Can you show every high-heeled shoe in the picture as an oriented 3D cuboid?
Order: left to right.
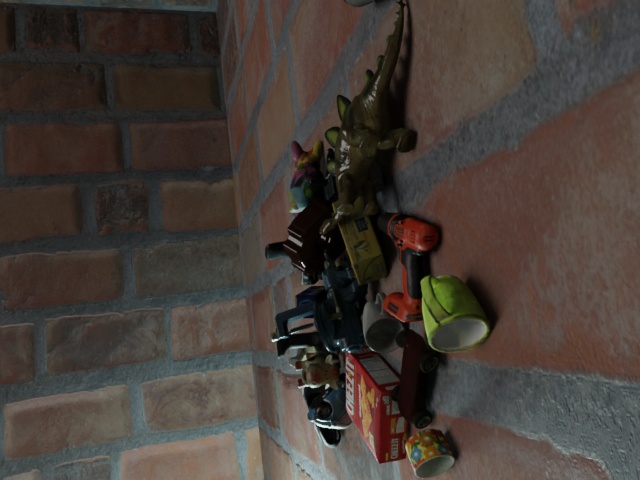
[{"bbox_3d":[-0.004,0.474,1.559,0.145,0.086,0.248,45,-158,-86],"label":"high-heeled shoe"}]

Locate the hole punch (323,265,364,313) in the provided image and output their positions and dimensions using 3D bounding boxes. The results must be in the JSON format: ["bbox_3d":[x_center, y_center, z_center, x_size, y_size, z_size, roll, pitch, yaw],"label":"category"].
[{"bbox_3d":[0.059,0.135,1.322,0.142,0.092,0.116,111,174,-61],"label":"hole punch"}]

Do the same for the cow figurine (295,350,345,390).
[{"bbox_3d":[0.006,0.323,1.332,0.195,0.127,0.085,7,-109,-76],"label":"cow figurine"}]

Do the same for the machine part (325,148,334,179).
[{"bbox_3d":[0.038,-0.175,1.366,0.139,0.039,0.084,-113,29,-51],"label":"machine part"}]

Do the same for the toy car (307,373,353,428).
[{"bbox_3d":[0.051,0.413,1.345,0.103,0.161,0.109,49,169,-2],"label":"toy car"}]

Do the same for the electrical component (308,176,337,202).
[{"bbox_3d":[0.034,-0.118,1.249,0.075,0.119,0.048,136,128,-66],"label":"electrical component"}]

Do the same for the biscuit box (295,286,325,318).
[{"bbox_3d":[-0.014,0.163,1.440,0.202,0.059,0.062,-12,-81,-79],"label":"biscuit box"}]

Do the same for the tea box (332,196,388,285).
[{"bbox_3d":[0.085,-0.002,1.150,0.098,0.068,0.170,67,-176,-55],"label":"tea box"}]

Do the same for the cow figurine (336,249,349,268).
[{"bbox_3d":[0.029,0.056,1.398,0.167,0.068,0.098,-179,79,-77],"label":"cow figurine"}]

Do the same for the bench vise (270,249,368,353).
[{"bbox_3d":[-0.006,0.158,1.197,0.128,0.241,0.223,35,-144,-71],"label":"bench vise"}]

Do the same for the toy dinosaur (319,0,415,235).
[{"bbox_3d":[0.086,-0.213,1.034,0.470,0.105,0.199,-65,33,28],"label":"toy dinosaur"}]

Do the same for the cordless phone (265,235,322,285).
[{"bbox_3d":[-0.065,0.062,1.516,0.089,0.184,0.146,-130,39,-56],"label":"cordless phone"}]

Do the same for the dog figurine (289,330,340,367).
[{"bbox_3d":[0.002,0.297,1.546,0.121,0.172,0.190,50,-167,-4],"label":"dog figurine"}]

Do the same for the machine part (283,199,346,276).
[{"bbox_3d":[-0.003,-0.004,1.245,0.056,0.179,0.179,30,128,38],"label":"machine part"}]

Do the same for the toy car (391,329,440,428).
[{"bbox_3d":[0.176,0.251,0.984,0.089,0.053,0.201,-134,39,-54],"label":"toy car"}]

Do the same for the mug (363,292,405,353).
[{"bbox_3d":[0.121,0.158,1.099,0.107,0.081,0.109,-109,13,-69],"label":"mug"}]

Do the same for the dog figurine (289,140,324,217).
[{"bbox_3d":[-0.033,-0.174,1.465,0.191,0.109,0.219,76,-170,-81],"label":"dog figurine"}]

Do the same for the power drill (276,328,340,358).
[{"bbox_3d":[-0.005,0.240,1.323,0.232,0.207,0.086,109,150,-80],"label":"power drill"}]

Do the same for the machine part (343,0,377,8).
[{"bbox_3d":[0.099,-0.488,1.004,0.243,0.079,0.079,-141,49,-67],"label":"machine part"}]
